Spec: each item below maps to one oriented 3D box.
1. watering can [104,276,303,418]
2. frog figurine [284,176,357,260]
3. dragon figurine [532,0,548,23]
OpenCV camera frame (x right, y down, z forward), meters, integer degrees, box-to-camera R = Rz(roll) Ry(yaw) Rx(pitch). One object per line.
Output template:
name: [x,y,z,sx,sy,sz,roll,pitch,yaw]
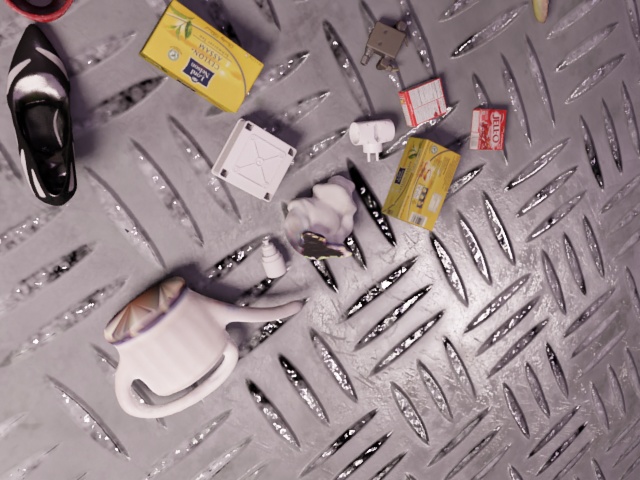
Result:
watering can: [-0.212,0.154,0.894,0.350,0.105,0.221,-38,115,-13]
frog figurine: [0.003,-0.049,0.971,0.137,0.120,0.163,17,59,-20]
dragon figurine: [0.445,-0.622,0.963,0.123,0.244,0.404,-40,114,-16]
